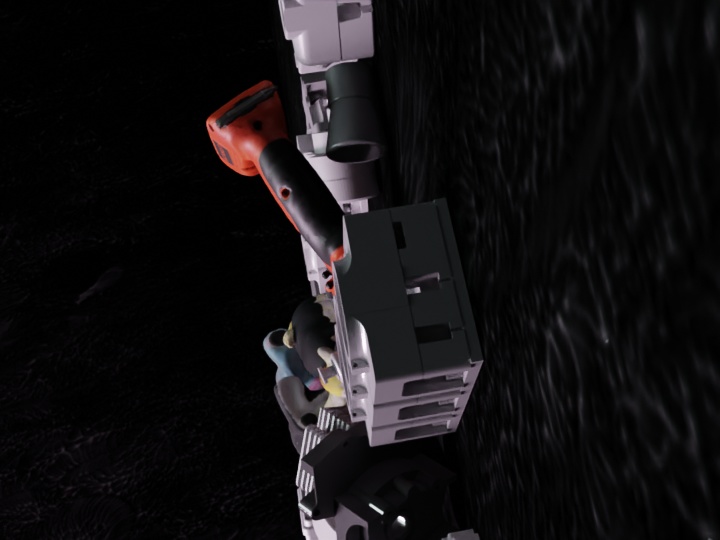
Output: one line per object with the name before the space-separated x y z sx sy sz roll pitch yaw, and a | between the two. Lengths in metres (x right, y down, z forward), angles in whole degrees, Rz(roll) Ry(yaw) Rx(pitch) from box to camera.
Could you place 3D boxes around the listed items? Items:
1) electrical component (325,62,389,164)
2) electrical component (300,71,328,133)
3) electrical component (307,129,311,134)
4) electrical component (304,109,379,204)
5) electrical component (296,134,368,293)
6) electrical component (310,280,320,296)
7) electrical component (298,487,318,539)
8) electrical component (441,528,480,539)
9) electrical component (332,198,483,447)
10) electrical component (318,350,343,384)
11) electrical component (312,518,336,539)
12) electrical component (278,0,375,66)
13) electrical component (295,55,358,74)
electrical component | -0.005 -0.113 0.756 0.044 0.044 0.065 98 167 -76
electrical component | -0.027 -0.142 0.977 0.081 0.042 0.063 89 167 -68
electrical component | -0.039 -0.136 1.200 0.035 0.035 0.061 -106 5 -56
electrical component | -0.020 -0.098 0.897 0.138 0.052 0.073 -124 25 -80
electrical component | -0.028 -0.053 1.051 0.150 0.062 0.089 86 173 -51
electrical component | -0.021 0.041 1.205 0.108 0.056 0.108 91 169 -68
electrical component | -0.005 0.251 1.105 0.108 0.109 0.056 -118 17 -77
electrical component | 0.045 0.187 0.639 0.048 0.055 0.066 -106 8 -59
electrical component | 0.020 0.036 0.595 0.150 0.062 0.089 91 169 -68
electrical component | 0.010 0.054 0.713 0.040 0.078 0.040 156 90 -82
electrical component | 0.011 0.194 0.871 0.064 0.099 0.099 96 166 -50
electrical component | -0.025 -0.187 0.720 0.095 0.059 0.053 85 174 -49
electrical component | -0.031 -0.206 0.839 0.099 0.048 0.099 126 135 -84
